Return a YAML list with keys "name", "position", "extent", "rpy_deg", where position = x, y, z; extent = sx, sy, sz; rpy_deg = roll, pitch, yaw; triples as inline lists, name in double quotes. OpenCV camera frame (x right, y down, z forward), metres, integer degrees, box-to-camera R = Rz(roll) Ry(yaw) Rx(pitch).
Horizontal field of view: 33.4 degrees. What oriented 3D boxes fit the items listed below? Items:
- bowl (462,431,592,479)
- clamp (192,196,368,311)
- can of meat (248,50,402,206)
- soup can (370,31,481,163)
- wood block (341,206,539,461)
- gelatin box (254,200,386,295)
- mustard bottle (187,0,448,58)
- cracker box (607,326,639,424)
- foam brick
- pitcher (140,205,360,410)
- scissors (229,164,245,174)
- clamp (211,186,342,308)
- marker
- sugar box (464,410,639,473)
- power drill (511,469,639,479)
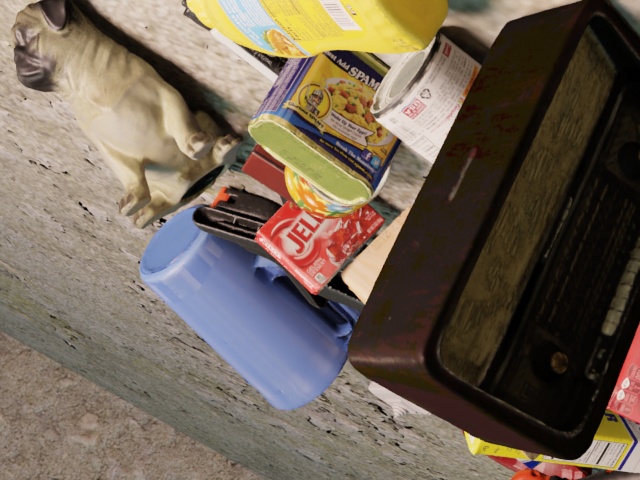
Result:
- name: "bowl"
  position: [0.246, 0.227, 1.219]
  extent: [0.162, 0.055, 0.162]
  rpy_deg: [26, 160, 10]
- name: "clamp"
  position: [-0.007, 0.001, 1.003]
  extent: [0.210, 0.036, 0.165]
  rpy_deg: [34, 146, -9]
- name: "can of meat"
  position: [0.011, -0.085, 0.743]
  extent: [0.102, 0.084, 0.058]
  rpy_deg: [35, 159, -15]
- name: "soup can"
  position: [0.091, -0.077, 0.677]
  extent: [0.102, 0.068, 0.069]
  rpy_deg: [35, 159, -15]
- name: "wood block"
  position: [0.119, 0.069, 0.855]
  extent: [0.090, 0.090, 0.206]
  rpy_deg: [48, 176, -41]
- name: "gelatin box"
  position: [0.000, -0.009, 0.913]
  extent: [0.073, 0.089, 0.030]
  rpy_deg: [43, 163, 5]
- name: "mustard bottle"
  position: [-0.019, -0.154, 0.653]
  extent: [0.192, 0.058, 0.096]
  rpy_deg: [6, 148, 47]
- name: "cracker box"
  position: [0.300, 0.072, 0.646]
  extent: [0.214, 0.072, 0.164]
  rpy_deg: [23, 127, 19]
- name: "foam brick"
  position: [-0.016, -0.064, 0.879]
  extent: [0.078, 0.051, 0.053]
  rpy_deg: [32, 162, -7]
- name: "pitcher"
  position: [-0.076, 0.069, 1.196]
  extent: [0.242, 0.149, 0.145]
  rpy_deg: [45, 171, -29]
- name: "scissors"
  position: [-0.133, -0.081, 1.050]
  extent: [0.202, 0.016, 0.096]
  rpy_deg: [26, 162, 10]
- name: "clamp"
  position: [-0.037, 0.009, 1.093]
  extent: [0.171, 0.039, 0.120]
  rpy_deg: [32, 142, 0]
- name: "marker"
  position: [-0.052, -0.140, 0.789]
  extent: [0.121, 0.020, 0.020]
  rpy_deg: [36, 159, -18]
- name: "sugar box"
  position: [0.207, 0.145, 0.910]
  extent: [0.176, 0.093, 0.048]
  rpy_deg: [6, 127, -10]
- name: "power drill"
  position: [0.315, 0.270, 1.115]
  extent: [0.188, 0.057, 0.184]
  rpy_deg: [-23, 144, 33]
